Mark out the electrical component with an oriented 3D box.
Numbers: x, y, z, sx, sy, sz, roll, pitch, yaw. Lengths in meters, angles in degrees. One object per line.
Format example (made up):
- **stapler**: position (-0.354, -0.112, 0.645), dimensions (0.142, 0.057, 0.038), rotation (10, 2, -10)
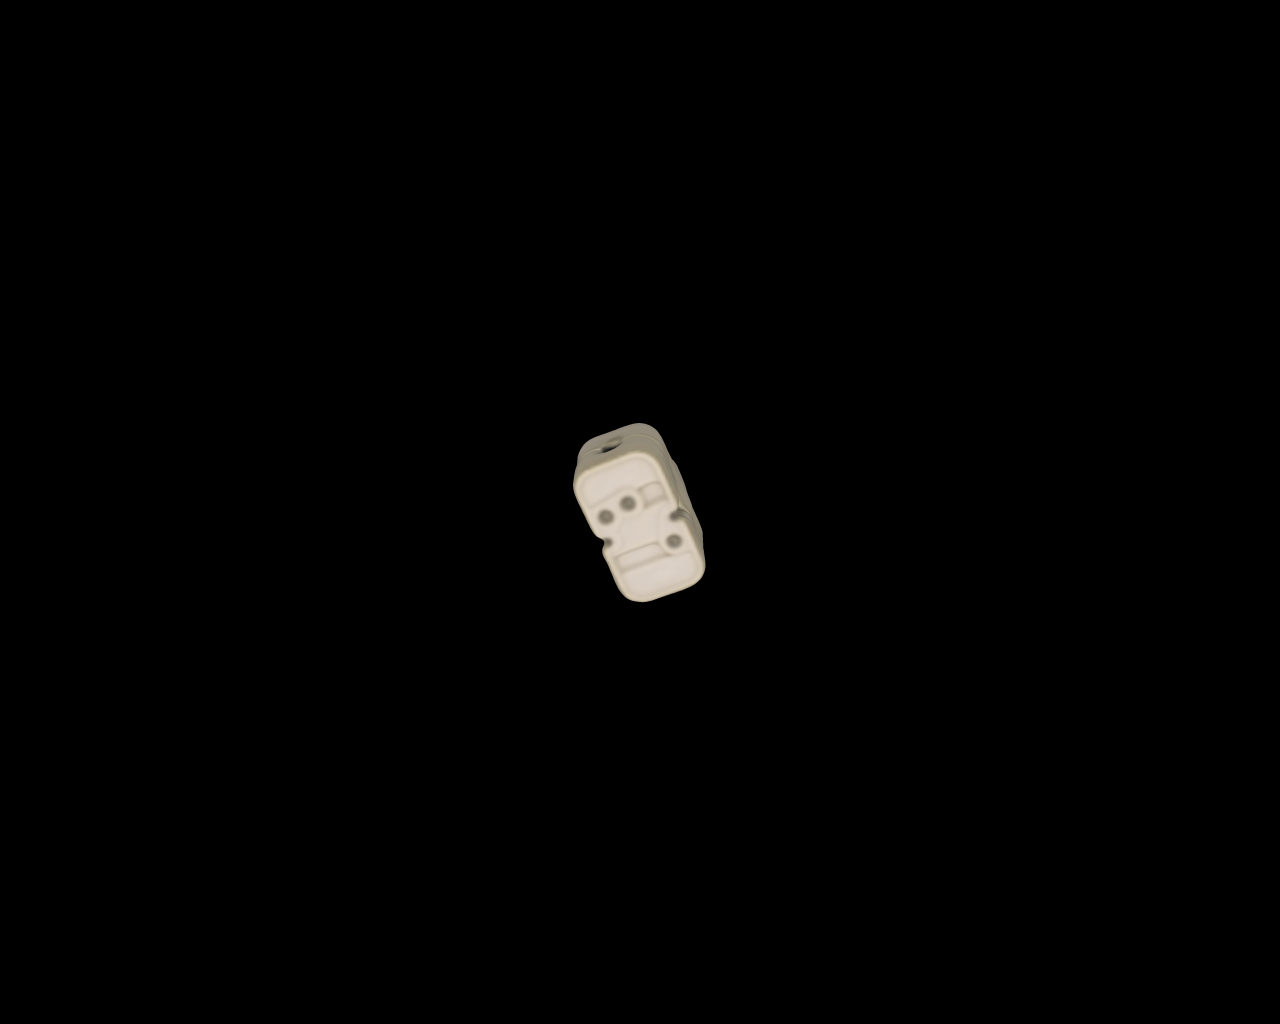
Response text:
- **electrical component**: position (0.001, -0.003, 0.650), dimensions (0.054, 0.095, 0.059), rotation (-20, 24, 9)
